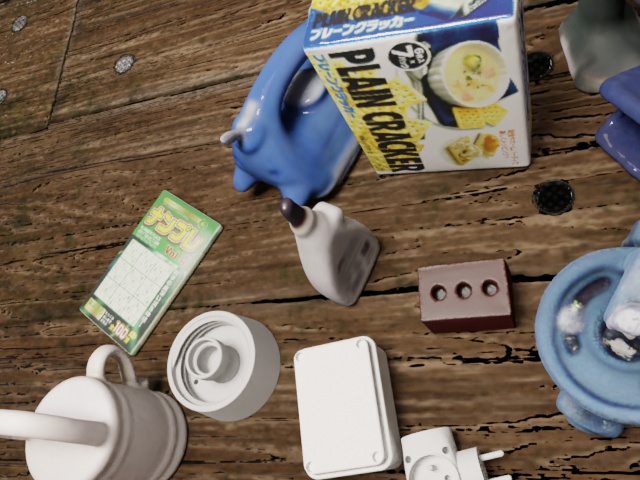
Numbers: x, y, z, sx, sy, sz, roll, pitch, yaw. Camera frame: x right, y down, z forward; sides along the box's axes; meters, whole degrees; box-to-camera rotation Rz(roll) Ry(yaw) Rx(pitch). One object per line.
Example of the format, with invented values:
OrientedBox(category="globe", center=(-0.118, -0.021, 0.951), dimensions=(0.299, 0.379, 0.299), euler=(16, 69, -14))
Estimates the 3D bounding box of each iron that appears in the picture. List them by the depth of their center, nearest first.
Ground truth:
OrientedBox(category="iron", center=(-0.013, -0.166, 0.610), dimensions=(0.118, 0.142, 0.258), euler=(23, 79, 29))

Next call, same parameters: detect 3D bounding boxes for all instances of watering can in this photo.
OrientedBox(category="watering can", center=(-0.215, 0.184, 0.518), dimensions=(0.100, 0.194, 0.172), euler=(-22, 62, 13))

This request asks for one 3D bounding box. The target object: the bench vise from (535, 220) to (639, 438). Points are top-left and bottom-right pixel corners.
OrientedBox(category="bench vise", center=(0.215, 0.025, 0.391), dimensions=(0.121, 0.220, 0.207), euler=(7, 72, 25))

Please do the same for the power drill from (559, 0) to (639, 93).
OrientedBox(category="power drill", center=(0.250, -0.225, 0.487), dimensions=(0.075, 0.209, 0.229), euler=(-13, 64, 17))

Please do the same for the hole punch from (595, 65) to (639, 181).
OrientedBox(category="hole punch", center=(0.302, -0.109, 0.485), dimensions=(0.101, 0.091, 0.108), euler=(-38, 60, 4))

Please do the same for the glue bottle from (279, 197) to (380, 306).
OrientedBox(category="glue bottle", center=(0.005, 0.002, 0.515), dimensions=(0.037, 0.173, 0.078), euler=(21, 78, 29))
